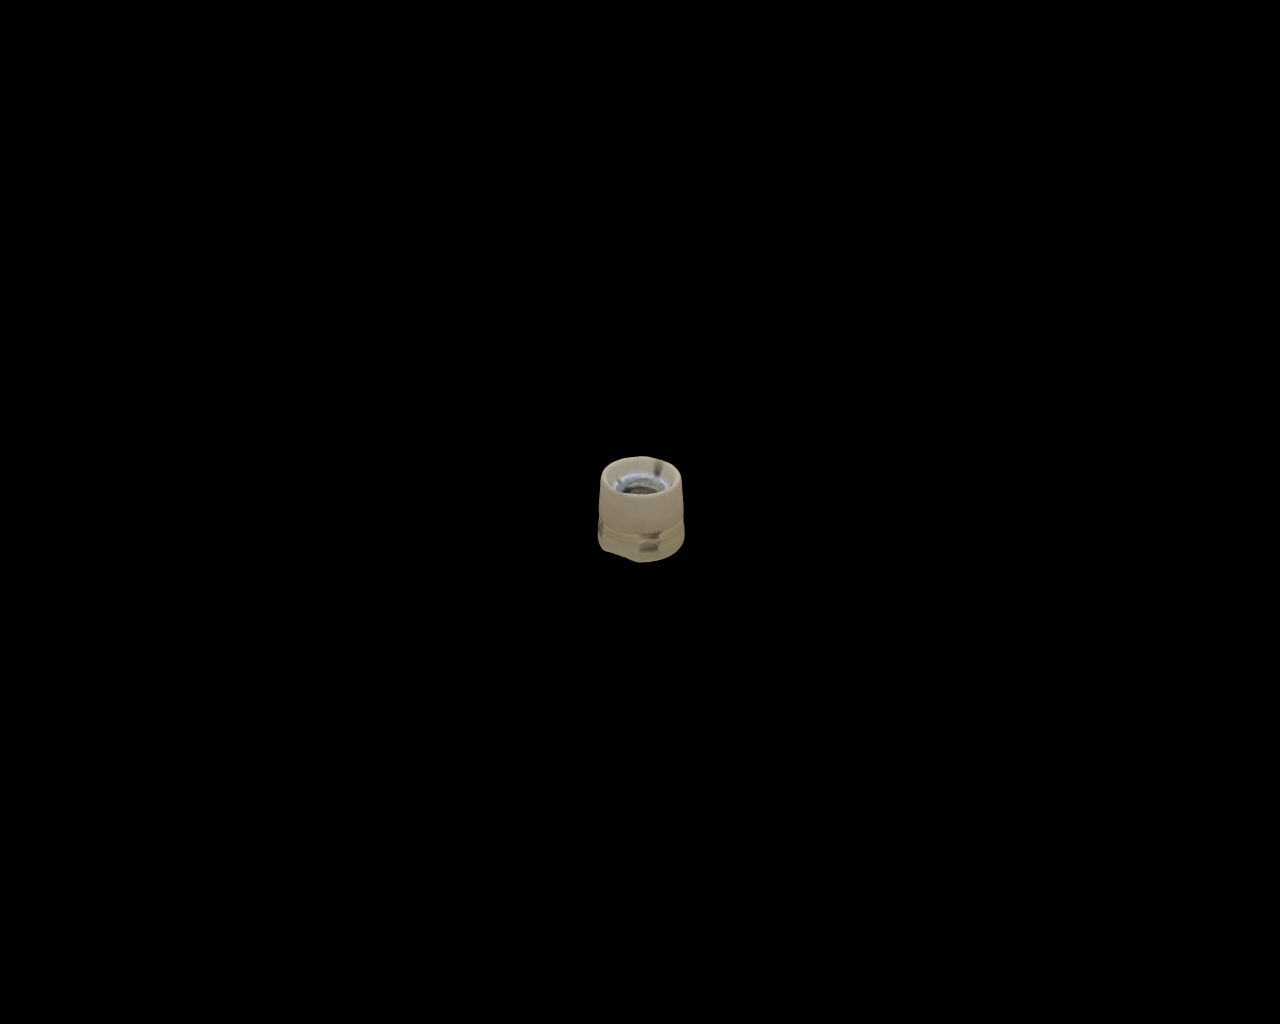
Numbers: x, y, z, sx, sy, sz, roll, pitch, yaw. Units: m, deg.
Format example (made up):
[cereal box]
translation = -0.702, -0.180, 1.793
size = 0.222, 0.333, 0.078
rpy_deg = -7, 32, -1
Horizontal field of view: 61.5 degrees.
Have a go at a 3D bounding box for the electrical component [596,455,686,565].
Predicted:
[electrical component]
translation = 0.001, -0.003, 0.650
size = 0.055, 0.047, 0.055
rpy_deg = 0, 33, 0
